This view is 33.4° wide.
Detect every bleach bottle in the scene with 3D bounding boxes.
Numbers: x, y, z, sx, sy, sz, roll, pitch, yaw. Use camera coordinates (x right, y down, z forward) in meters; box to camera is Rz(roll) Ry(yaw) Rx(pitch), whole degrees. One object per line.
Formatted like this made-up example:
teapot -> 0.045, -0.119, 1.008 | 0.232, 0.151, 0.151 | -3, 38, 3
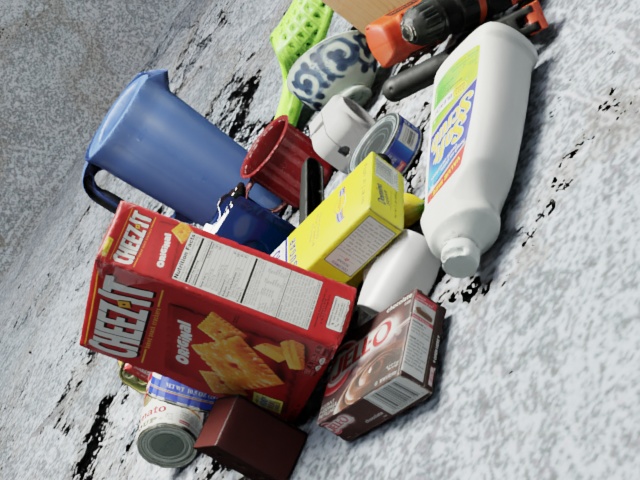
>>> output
bleach bottle -> 0.135, -0.074, 0.921 | 0.103, 0.068, 0.250 | -43, 26, 42

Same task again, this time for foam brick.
foam brick -> -0.063, 0.179, 0.951 | 0.053, 0.078, 0.051 | -24, 38, 58

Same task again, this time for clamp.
clamp -> 0.142, -0.181, 1.043 | 0.120, 0.039, 0.172 | -33, 3, -38
clamp -> -0.007, 0.001, 1.110 | 0.165, 0.036, 0.210 | 20, 87, 65

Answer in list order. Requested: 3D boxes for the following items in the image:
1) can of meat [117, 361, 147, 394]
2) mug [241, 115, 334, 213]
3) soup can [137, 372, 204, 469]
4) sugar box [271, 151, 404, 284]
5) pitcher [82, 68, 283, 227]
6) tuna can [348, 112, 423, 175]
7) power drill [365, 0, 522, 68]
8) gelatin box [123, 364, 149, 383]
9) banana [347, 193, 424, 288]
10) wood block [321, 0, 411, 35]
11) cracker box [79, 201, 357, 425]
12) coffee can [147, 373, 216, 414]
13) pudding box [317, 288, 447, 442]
can of meat -> -0.220, 0.139, 1.385 | 0.102, 0.057, 0.084 | -56, 19, -1
mug -> -0.044, -0.082, 1.296 | 0.117, 0.081, 0.093 | -54, 21, 5
soup can -> -0.160, 0.190, 1.164 | 0.069, 0.068, 0.102 | -45, 24, 27
sugar box -> 0.006, 0.008, 0.988 | 0.176, 0.048, 0.093 | -42, 23, 30
pitcher -> -0.170, -0.085, 1.348 | 0.149, 0.242, 0.145 | -30, 32, 50
tuna can -> 0.068, -0.093, 1.135 | 0.086, 0.033, 0.086 | -46, 23, 25
power drill -> 0.124, -0.232, 1.106 | 0.184, 0.057, 0.188 | -29, 9, -25
gelatin box -> -0.192, 0.138, 1.301 | 0.030, 0.073, 0.089 | -40, 25, 35
banana -> 0.037, 0.024, 1.022 | 0.198, 0.037, 0.070 | -52, 20, 10
wood block -> 0.052, -0.319, 1.267 | 0.091, 0.206, 0.090 | -37, 27, 40
cracker box -> -0.094, 0.071, 0.932 | 0.164, 0.213, 0.072 | 116, 173, -54
coffee can -> -0.109, 0.100, 1.082 | 0.103, 0.102, 0.140 | 4, 80, 67
pudding box -> 0.050, 0.103, 0.871 | 0.114, 0.039, 0.090 | -36, 28, 42
